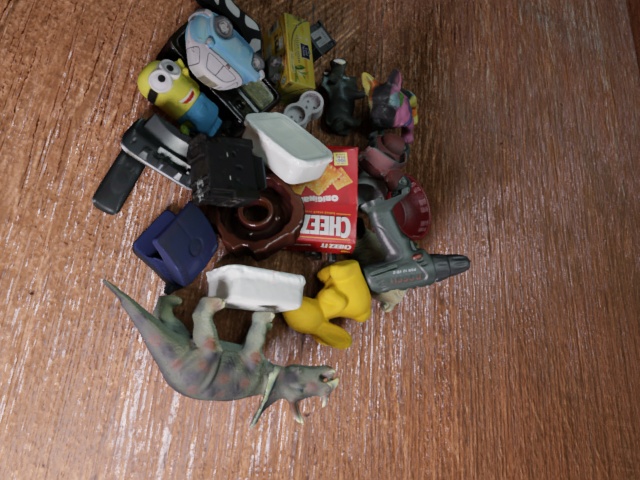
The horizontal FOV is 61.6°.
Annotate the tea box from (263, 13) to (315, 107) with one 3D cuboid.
[{"bbox_3d":[-0.069,-0.388,1.168,0.068,0.098,0.169,5,74,-36],"label":"tea box"}]

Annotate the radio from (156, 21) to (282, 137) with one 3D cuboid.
[{"bbox_3d":[-0.198,-0.320,1.059,0.229,0.073,0.131,46,53,-16],"label":"radio"}]

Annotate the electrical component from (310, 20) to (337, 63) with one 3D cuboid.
[{"bbox_3d":[-0.022,-0.458,1.262,0.074,0.048,0.119,54,49,-9],"label":"electrical component"}]

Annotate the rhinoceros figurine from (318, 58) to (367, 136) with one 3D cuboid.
[{"bbox_3d":[0.046,-0.336,1.263,0.112,0.073,0.190,12,69,-23],"label":"rhinoceros figurine"}]

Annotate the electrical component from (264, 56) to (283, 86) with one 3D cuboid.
[{"bbox_3d":[-0.104,-0.348,1.126,0.021,0.094,0.063,9,86,-27],"label":"electrical component"}]

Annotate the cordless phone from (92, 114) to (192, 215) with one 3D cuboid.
[{"bbox_3d":[-0.291,-0.108,0.925,0.146,0.089,0.184,34,68,-25],"label":"cordless phone"}]

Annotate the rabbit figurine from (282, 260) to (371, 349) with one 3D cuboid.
[{"bbox_3d":[0.008,0.135,1.060,0.173,0.122,0.162,-20,97,-26],"label":"rabbit figurine"}]

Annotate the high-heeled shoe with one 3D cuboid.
[{"bbox_3d":[-0.198,-0.431,1.113,0.145,0.086,0.248,-6,93,-9],"label":"high-heeled shoe"}]

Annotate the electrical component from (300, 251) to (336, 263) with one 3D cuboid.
[{"bbox_3d":[-0.002,-0.005,1.112,0.045,0.078,0.102,34,59,-57],"label":"electrical component"}]

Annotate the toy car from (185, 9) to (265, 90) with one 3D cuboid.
[{"bbox_3d":[-0.184,-0.326,0.971,0.161,0.109,0.103,41,77,-35],"label":"toy car"}]

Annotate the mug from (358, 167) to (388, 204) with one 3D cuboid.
[{"bbox_3d":[0.110,-0.135,1.240,0.109,0.081,0.107,42,43,-13],"label":"mug"}]

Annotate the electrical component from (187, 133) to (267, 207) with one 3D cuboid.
[{"bbox_3d":[-0.156,-0.117,0.925,0.134,0.058,0.115,-2,81,-44],"label":"electrical component"}]

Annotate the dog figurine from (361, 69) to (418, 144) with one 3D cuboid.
[{"bbox_3d":[0.162,-0.328,1.253,0.219,0.109,0.191,63,35,-56],"label":"dog figurine"}]

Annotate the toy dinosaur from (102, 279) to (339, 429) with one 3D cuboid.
[{"bbox_3d":[-0.173,0.199,0.882,0.405,0.131,0.192,17,65,-26],"label":"toy dinosaur"}]

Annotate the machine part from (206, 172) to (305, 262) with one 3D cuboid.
[{"bbox_3d":[-0.117,-0.047,0.990,0.179,0.056,0.179,1,63,-2],"label":"machine part"}]

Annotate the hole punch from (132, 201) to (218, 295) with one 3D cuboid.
[{"bbox_3d":[-0.234,0.008,0.913,0.115,0.092,0.142,48,49,-20],"label":"hole punch"}]

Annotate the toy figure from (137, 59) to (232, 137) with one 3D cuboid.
[{"bbox_3d":[-0.253,-0.250,0.991,0.180,0.089,0.082,42,40,-30],"label":"toy figure"}]

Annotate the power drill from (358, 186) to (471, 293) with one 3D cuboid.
[{"bbox_3d":[0.177,-0.002,1.092,0.232,0.086,0.207,-18,97,-9],"label":"power drill"}]

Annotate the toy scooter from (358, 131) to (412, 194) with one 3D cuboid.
[{"bbox_3d":[0.137,-0.184,1.191,0.135,0.075,0.184,24,43,-21],"label":"toy scooter"}]

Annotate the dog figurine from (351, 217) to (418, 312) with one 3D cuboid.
[{"bbox_3d":[0.098,0.050,1.163,0.190,0.121,0.172,19,60,-16],"label":"dog figurine"}]
